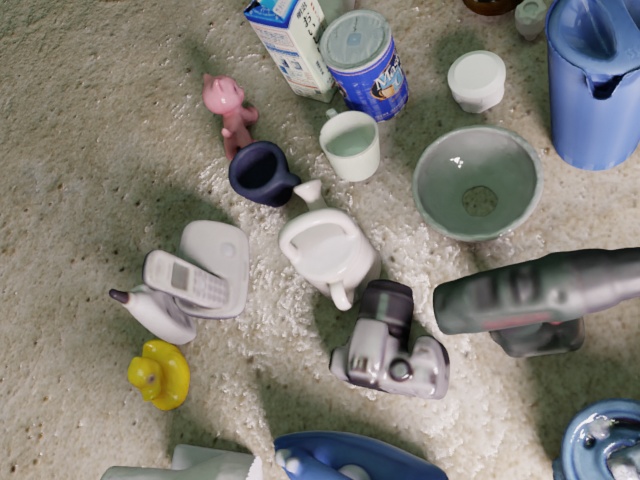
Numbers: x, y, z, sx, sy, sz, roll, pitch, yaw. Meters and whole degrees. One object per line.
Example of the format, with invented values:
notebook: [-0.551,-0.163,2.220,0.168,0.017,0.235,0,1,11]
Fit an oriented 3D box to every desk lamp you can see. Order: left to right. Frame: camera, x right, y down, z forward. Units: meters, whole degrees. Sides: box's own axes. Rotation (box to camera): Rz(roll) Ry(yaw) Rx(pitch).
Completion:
desk lamp: [-0.142,0.303,0.665,0.202,0.214,0.118,0,70,20]

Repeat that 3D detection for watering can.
watering can: [0.005,0.004,0.742,0.101,0.194,0.172,-40,62,1]

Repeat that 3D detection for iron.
iron: [0.030,0.281,0.653,0.257,0.142,0.119,17,76,25]

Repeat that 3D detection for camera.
camera: [0.090,0.121,0.718,0.142,0.101,0.137,6,71,22]

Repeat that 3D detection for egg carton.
egg carton: [0.010,-0.407,0.974,0.107,0.069,0.150,2,70,20]

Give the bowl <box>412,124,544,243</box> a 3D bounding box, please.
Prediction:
bowl: [0.210,-0.065,0.764,0.167,0.075,0.167,-7,67,17]

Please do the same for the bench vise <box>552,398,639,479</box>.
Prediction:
bench vise: [0.320,0.187,0.542,0.207,0.220,0.121,-41,62,1]

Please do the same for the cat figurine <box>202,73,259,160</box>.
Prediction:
cat figurine: [-0.151,-0.210,0.926,0.067,0.118,0.127,-16,65,14]

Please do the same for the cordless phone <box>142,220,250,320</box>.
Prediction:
cordless phone: [-0.175,0.028,0.802,0.094,0.185,0.147,-9,67,17]

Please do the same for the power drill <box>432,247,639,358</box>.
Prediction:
power drill: [0.244,0.070,0.622,0.229,0.209,0.075,-12,66,15]

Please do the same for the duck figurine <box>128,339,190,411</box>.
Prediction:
duck figurine: [-0.239,0.188,0.818,0.077,0.086,0.104,-26,63,9]

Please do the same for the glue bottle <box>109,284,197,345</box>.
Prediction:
glue bottle: [-0.238,0.096,0.805,0.037,0.173,0.078,-29,62,7]

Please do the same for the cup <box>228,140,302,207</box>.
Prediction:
cup: [-0.067,-0.086,0.860,0.117,0.095,0.092,18,76,25]
